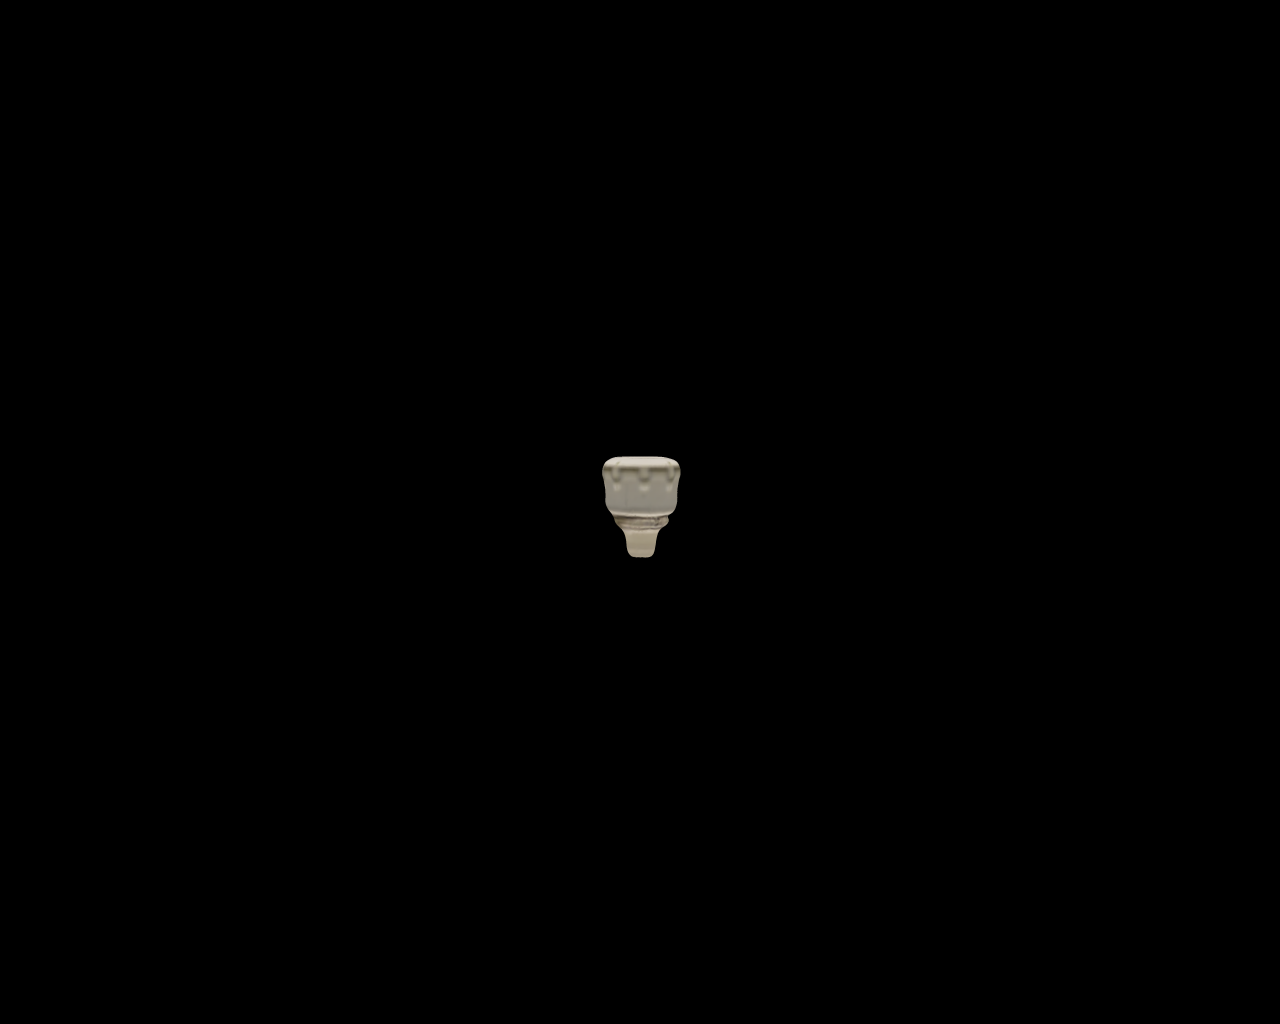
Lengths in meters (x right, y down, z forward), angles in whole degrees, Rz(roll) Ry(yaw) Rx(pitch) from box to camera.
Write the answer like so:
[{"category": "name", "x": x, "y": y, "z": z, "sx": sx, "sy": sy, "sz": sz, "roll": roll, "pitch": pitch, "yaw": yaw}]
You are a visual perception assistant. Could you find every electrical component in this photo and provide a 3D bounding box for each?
[{"category": "electrical component", "x": 0.001, "y": -0.003, "z": 0.650, "sx": 0.048, "sy": 0.062, "sz": 0.048, "roll": 0, "pitch": 4, "yaw": 0}]
